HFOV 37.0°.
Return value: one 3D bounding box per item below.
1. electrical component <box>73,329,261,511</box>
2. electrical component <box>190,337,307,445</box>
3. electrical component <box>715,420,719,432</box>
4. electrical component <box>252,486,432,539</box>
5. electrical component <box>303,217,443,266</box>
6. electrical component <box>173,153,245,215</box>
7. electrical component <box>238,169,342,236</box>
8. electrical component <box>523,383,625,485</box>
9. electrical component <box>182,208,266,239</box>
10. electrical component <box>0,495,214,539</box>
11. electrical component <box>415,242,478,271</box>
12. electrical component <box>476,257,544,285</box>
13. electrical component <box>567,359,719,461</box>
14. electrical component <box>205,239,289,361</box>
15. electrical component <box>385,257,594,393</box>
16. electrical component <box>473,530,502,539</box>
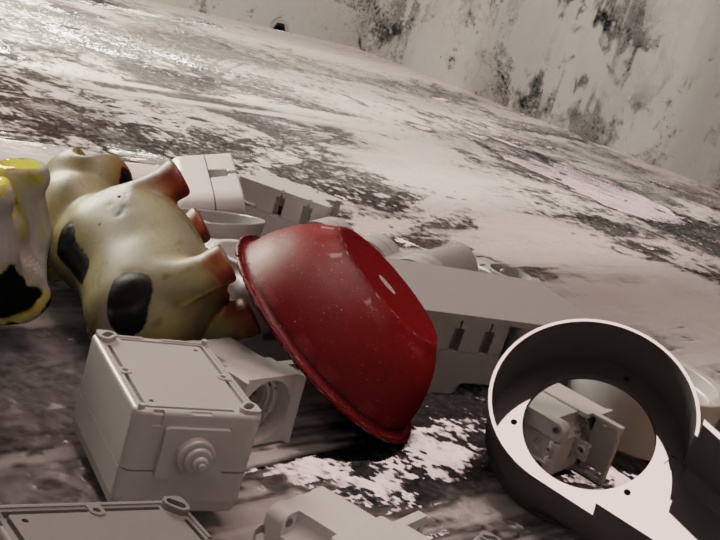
[{"bbox_3d":[-0.092,0.077,0.509,0.062,0.061,0.096,8,18,-31],"label":"electrical component"},{"bbox_3d":[-0.071,0.067,0.603,0.064,0.042,0.081,28,18,37],"label":"electrical component"},{"bbox_3d":[0.307,0.122,0.756,0.113,0.078,0.057,13,13,-15],"label":"electrical component"},{"bbox_3d":[-0.010,0.126,0.465,0.064,0.042,0.081,25,16,32],"label":"electrical component"},{"bbox_3d":[0.000,0.000,0.892,0.138,0.052,0.074,23,17,18],"label":"electrical component"},{"bbox_3d":[-0.133,-0.057,0.907,0.059,0.053,0.095,-5,33,-13],"label":"electrical component"},{"bbox_3d":[-0.070,-0.049,0.977,0.089,0.055,0.050,20,15,9],"label":"electrical component"},{"bbox_3d":[0.122,0.103,0.692,0.081,0.042,0.064,28,22,35],"label":"electrical component"},{"bbox_3d":[-0.127,-0.023,0.811,0.099,0.064,0.099,16,15,-5],"label":"electrical component"},{"bbox_3d":[-0.085,0.122,0.376,0.096,0.061,0.062,10,17,-45],"label":"electrical component"},{"bbox_3d":[0.060,0.005,0.951,0.081,0.043,0.043,-15,32,-32],"label":"electrical component"},{"bbox_3d":[0.143,0.023,0.983,0.079,0.044,0.077,5,20,-38],"label":"electrical component"},{"bbox_3d":[0.195,0.096,0.755,0.108,0.060,0.108,16,15,-5],"label":"electrical component"},{"bbox_3d":[-0.081,0.016,0.734,0.054,0.059,0.095,5,20,-38],"label":"electrical component"},{"bbox_3d":[0.083,0.045,0.812,0.186,0.060,0.105,8,18,-30],"label":"electrical component"},{"bbox_3d":[0.057,0.151,0.428,0.062,0.061,0.096,23,9,19],"label":"electrical component"}]
